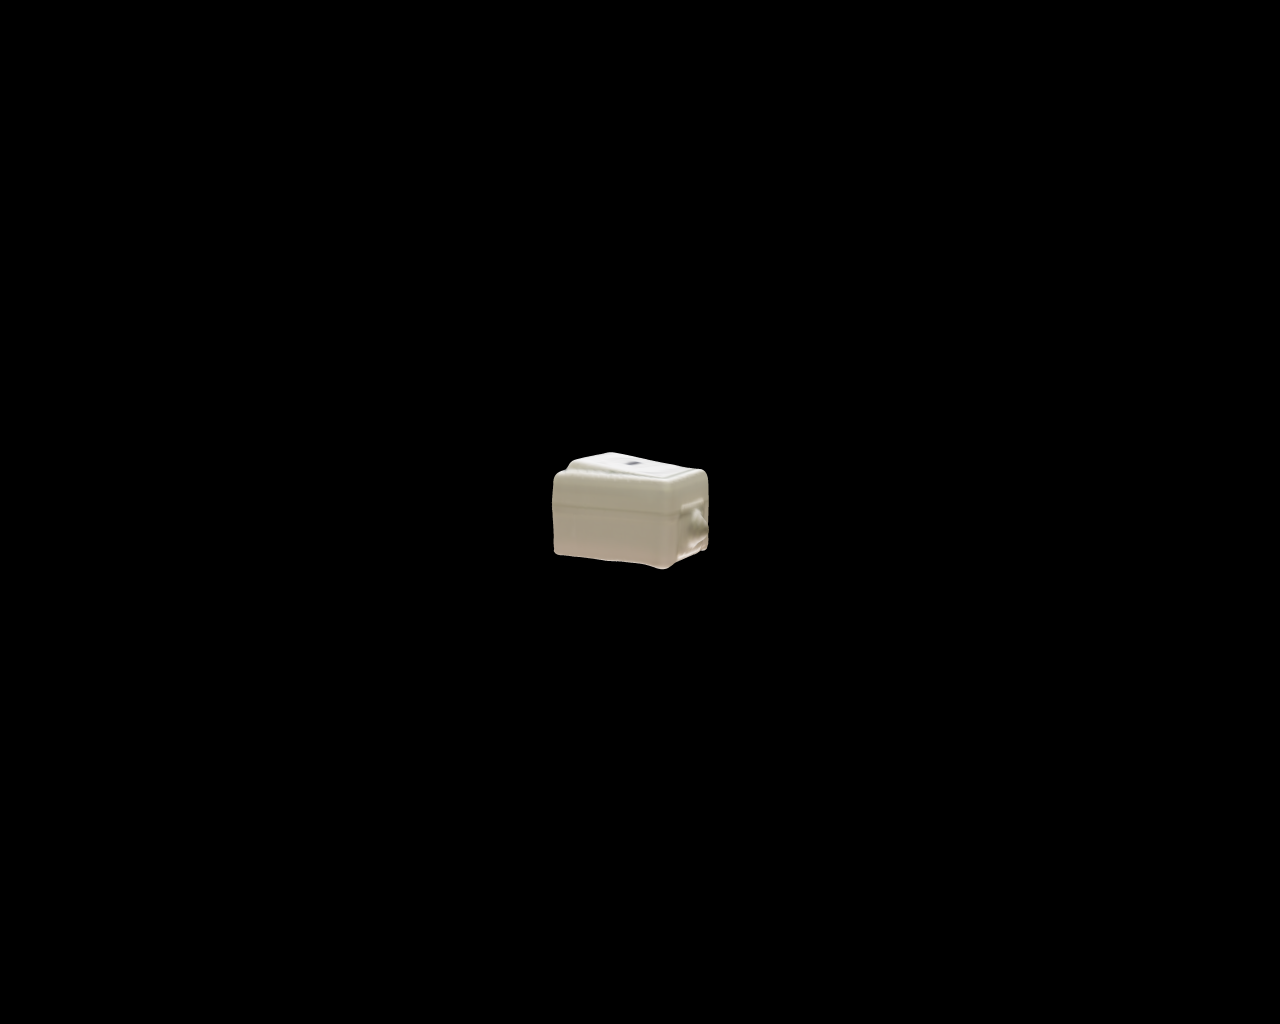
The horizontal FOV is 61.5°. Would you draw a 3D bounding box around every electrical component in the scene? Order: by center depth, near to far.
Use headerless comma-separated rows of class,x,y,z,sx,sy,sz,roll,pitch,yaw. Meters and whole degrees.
electrical component,0.001,-0.003,0.650,0.096,0.061,0.062,5,12,28
